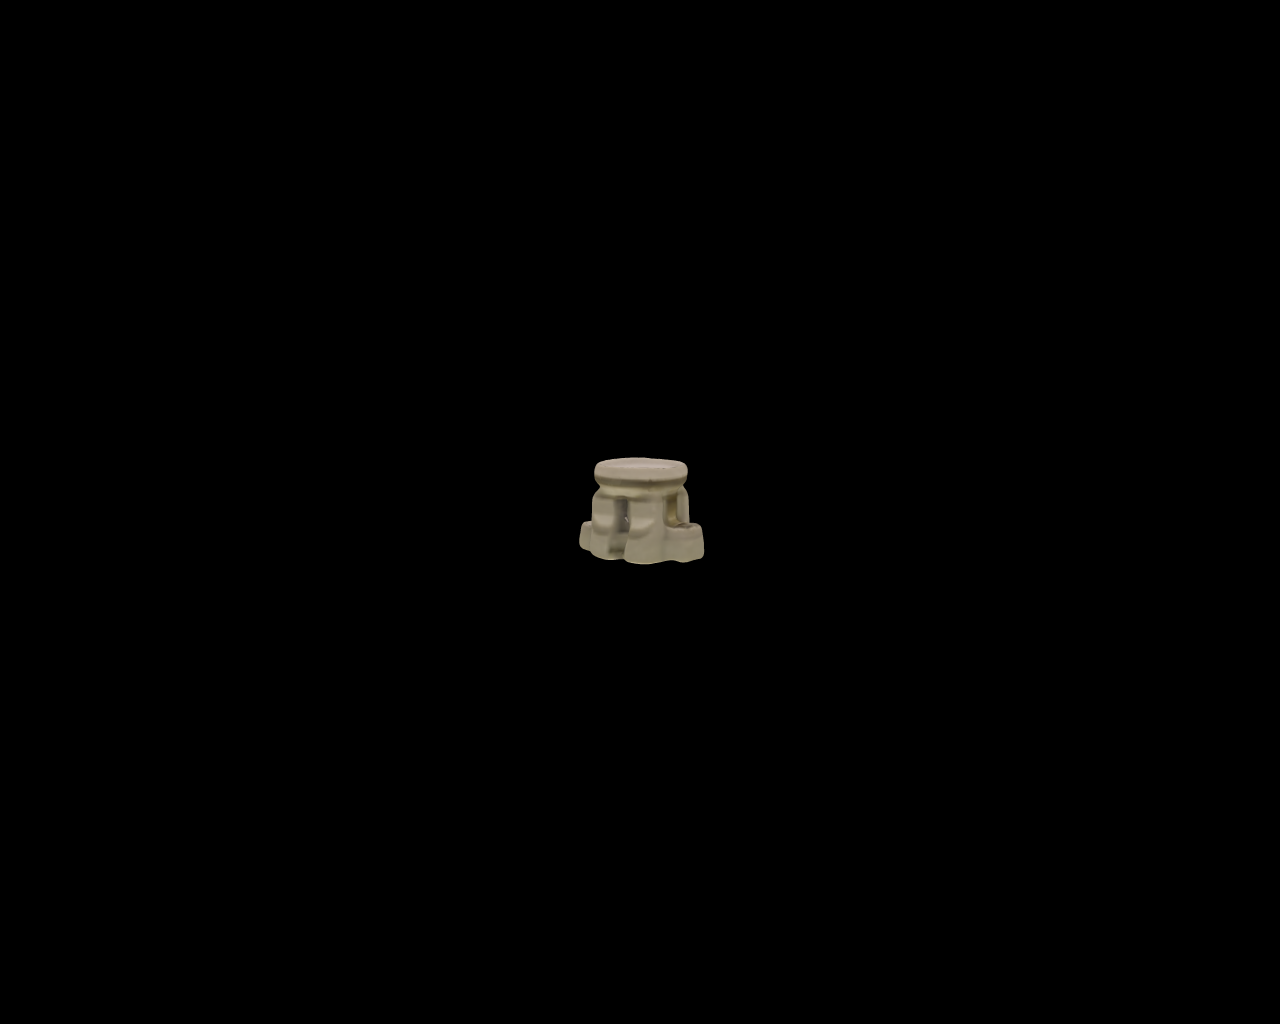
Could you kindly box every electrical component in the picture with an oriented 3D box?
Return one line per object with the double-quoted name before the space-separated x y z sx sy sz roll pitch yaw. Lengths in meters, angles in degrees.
"electrical component" 0.001 -0.003 0.650 0.078 0.057 0.058 6 11 32
